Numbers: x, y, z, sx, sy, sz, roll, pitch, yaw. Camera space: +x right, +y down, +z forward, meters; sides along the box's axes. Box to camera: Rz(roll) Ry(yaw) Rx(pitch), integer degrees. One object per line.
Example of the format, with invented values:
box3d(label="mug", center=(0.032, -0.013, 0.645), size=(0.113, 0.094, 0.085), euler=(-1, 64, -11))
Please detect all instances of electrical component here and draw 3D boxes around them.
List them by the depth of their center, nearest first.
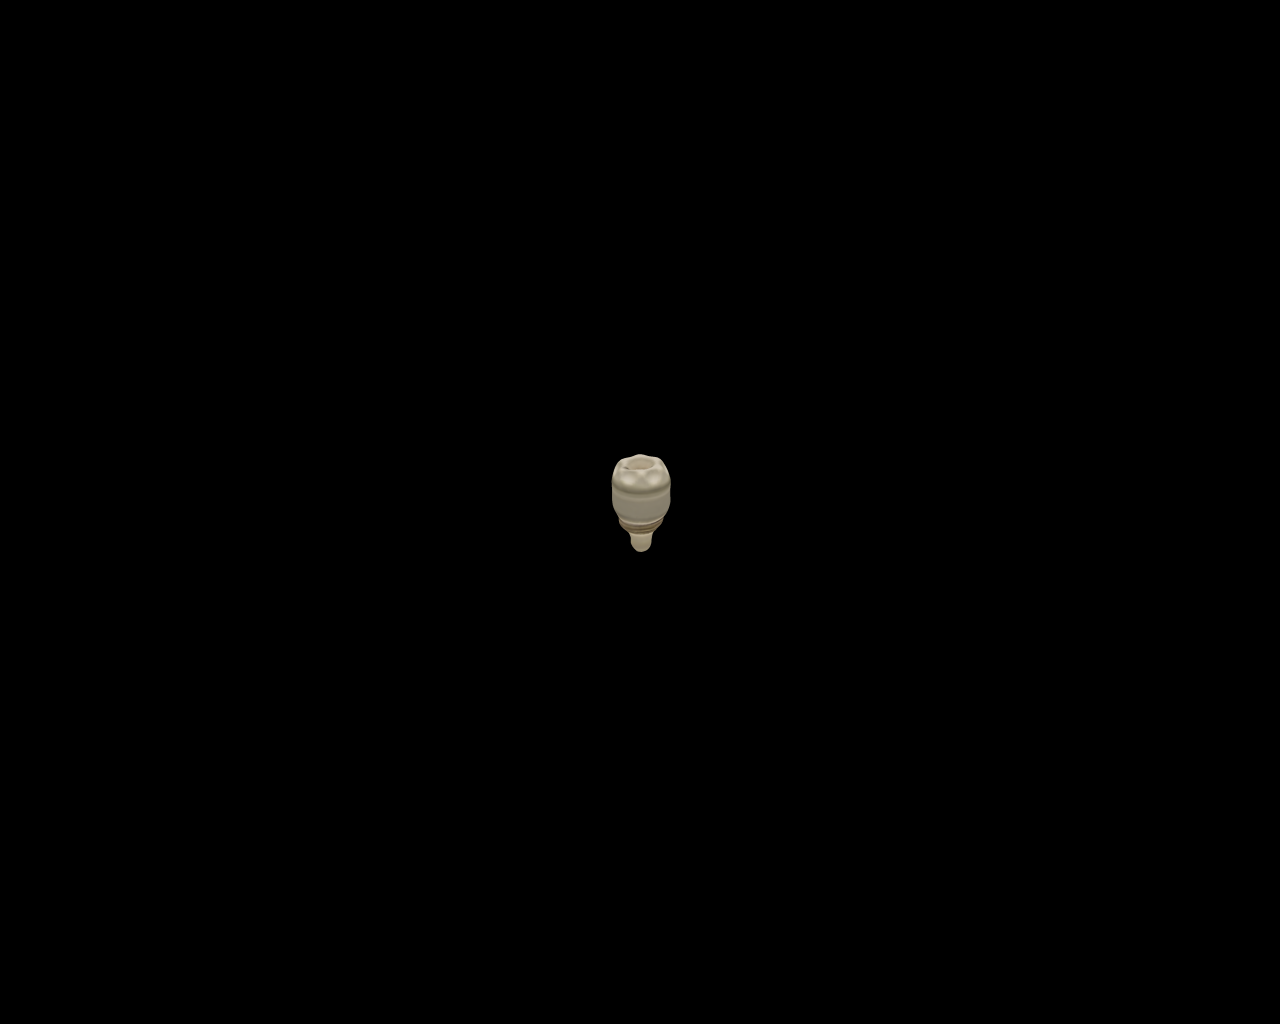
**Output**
box3d(label="electrical component", center=(0.001, -0.003, 0.650), size=(0.035, 0.061, 0.035), euler=(0, 28, 0))
